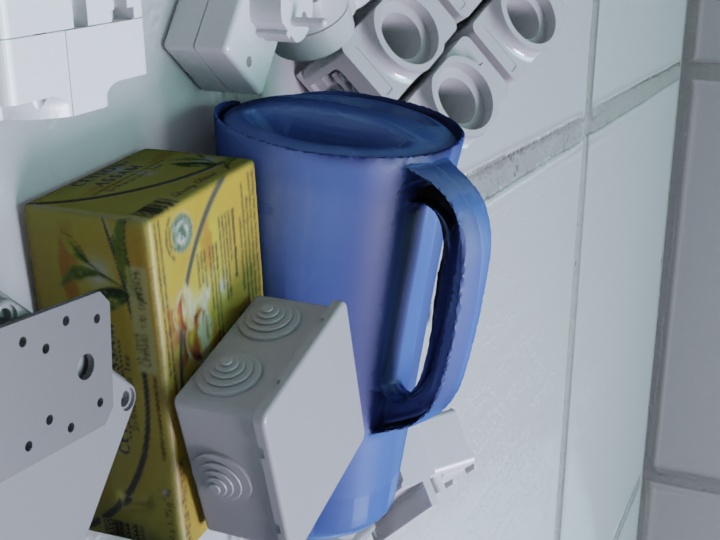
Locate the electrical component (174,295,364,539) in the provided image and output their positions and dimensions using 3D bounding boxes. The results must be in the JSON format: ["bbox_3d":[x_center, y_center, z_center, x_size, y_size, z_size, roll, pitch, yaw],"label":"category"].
[{"bbox_3d":[-0.040,0.070,0.508,0.099,0.048,0.099,-55,146,-48],"label":"electrical component"}]

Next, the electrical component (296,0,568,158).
[{"bbox_3d":[0.058,-0.156,0.726,0.105,0.060,0.186,47,57,-15],"label":"electrical component"}]

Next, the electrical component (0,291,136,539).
[{"bbox_3d":[-0.150,0.072,0.415,0.108,0.056,0.108,55,47,-59],"label":"electrical component"}]

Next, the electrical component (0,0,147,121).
[{"bbox_3d":[-0.129,-0.091,0.421,0.089,0.050,0.055,-37,130,-60],"label":"electrical component"}]

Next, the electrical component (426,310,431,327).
[{"bbox_3d":[0.000,0.000,0.715,0.099,0.064,0.099,-18,90,-74],"label":"electrical component"}]

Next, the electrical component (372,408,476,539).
[{"bbox_3d":[0.030,0.143,0.775,0.078,0.063,0.121,69,-26,19],"label":"electrical component"}]

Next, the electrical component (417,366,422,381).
[{"bbox_3d":[0.023,0.067,0.843,0.065,0.047,0.076,58,44,-58],"label":"electrical component"}]

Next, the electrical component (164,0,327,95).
[{"bbox_3d":[-0.049,-0.139,0.564,0.047,0.076,0.083,48,53,-62],"label":"electrical component"}]

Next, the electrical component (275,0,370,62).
[{"bbox_3d":[-0.021,-0.197,0.645,0.073,0.052,0.138,72,34,-46],"label":"electrical component"}]

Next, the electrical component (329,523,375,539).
[{"bbox_3d":[-0.018,0.171,0.736,0.076,0.047,0.066,-57,165,20],"label":"electrical component"}]
